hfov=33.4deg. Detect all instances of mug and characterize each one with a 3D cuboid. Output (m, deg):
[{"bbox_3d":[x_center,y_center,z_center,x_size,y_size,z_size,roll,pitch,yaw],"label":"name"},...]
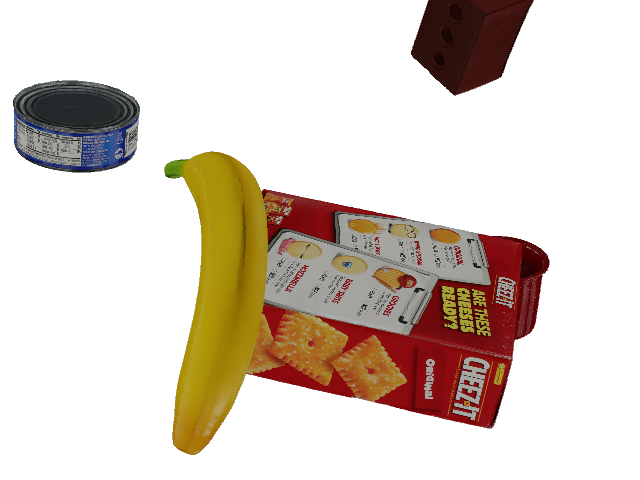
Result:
[{"bbox_3d":[0.188,0.047,1.138,0.093,0.081,0.117,-5,30,-10],"label":"mug"}]

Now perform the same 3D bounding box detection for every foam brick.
[{"bbox_3d":[0.107,-0.153,0.764,0.051,0.053,0.078,-27,-29,-30],"label":"foam brick"}]

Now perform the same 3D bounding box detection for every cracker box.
[{"bbox_3d":[0.034,0.046,0.791,0.214,0.072,0.164,12,31,7],"label":"cracker box"}]

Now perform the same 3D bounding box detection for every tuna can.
[{"bbox_3d":[-0.169,-0.080,0.741,0.086,0.034,0.086,7,29,-4],"label":"tuna can"}]

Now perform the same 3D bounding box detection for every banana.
[{"bbox_3d":[-0.056,0.018,0.590,0.037,0.198,0.070,19,-44,-29],"label":"banana"}]
